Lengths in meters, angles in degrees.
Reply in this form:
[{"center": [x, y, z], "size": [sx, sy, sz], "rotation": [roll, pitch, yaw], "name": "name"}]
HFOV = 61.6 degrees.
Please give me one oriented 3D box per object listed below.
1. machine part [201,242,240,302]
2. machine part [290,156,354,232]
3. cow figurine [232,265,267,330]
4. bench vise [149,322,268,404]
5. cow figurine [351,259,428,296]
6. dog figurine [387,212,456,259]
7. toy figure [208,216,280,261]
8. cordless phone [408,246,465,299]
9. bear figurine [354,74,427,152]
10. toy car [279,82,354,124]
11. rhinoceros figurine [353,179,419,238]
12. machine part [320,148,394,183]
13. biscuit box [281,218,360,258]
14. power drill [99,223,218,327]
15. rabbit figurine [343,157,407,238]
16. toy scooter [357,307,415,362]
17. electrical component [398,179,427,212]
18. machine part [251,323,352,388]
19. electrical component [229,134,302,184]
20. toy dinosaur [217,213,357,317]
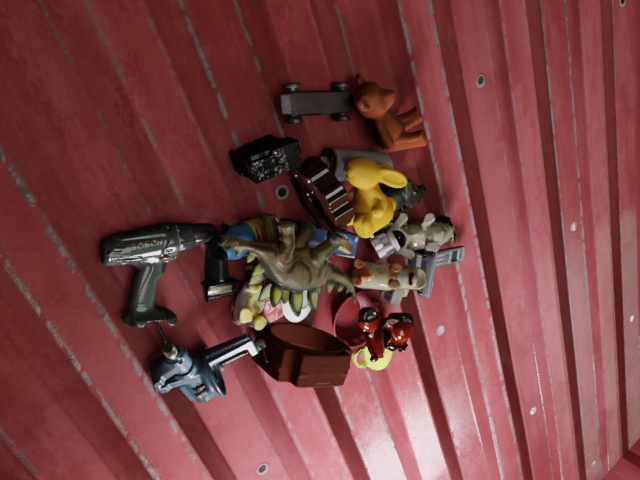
[{"center": [-0.221, 0.066, 1.177], "size": [0.084, 0.039, 0.138], "rotation": [-11, 113, -22], "name": "machine part"}, {"center": [0.003, -0.096, 1.187], "size": [0.056, 0.180, 0.179], "rotation": [-35, 122, -15], "name": "machine part"}, {"center": [-0.148, 0.114, 1.217], "size": [0.068, 0.098, 0.167], "rotation": [25, 74, -28], "name": "cow figurine"}, {"center": [-0.237, 0.260, 1.166], "size": [0.241, 0.129, 0.223], "rotation": [-24, 127, -6], "name": "bench vise"}, {"center": [0.179, 0.098, 1.384], "size": [0.195, 0.127, 0.085], "rotation": [3, 82, 5], "name": "cow figurine"}, {"center": [0.270, -0.012, 1.457], "size": [0.190, 0.173, 0.121], "rotation": [-1, 93, -66], "name": "dog figurine"}, {"center": [-0.158, -0.008, 1.141], "size": [0.180, 0.089, 0.082], "rotation": [-22, 127, -43], "name": "toy figure"}, {"center": [0.340, 0.082, 1.530], "size": [0.184, 0.089, 0.146], "rotation": [-7, 109, -36], "name": "cordless phone"}, {"center": [0.159, -0.299, 1.245], "size": [0.132, 0.120, 0.195], "rotation": [-15, 140, 16], "name": "bear figurine"}, {"center": [-0.008, -0.302, 1.186], "size": [0.202, 0.053, 0.089], "rotation": [-13, 109, -34], "name": "toy car"}, {"center": [0.158, -0.084, 1.350], "size": [0.190, 0.073, 0.112], "rotation": [-40, 119, -3], "name": "rhinoceros figurine"}, {"center": [0.087, -0.175, 1.276], "size": [0.243, 0.079, 0.079], "rotation": [-1, 106, -35], "name": "machine part"}, {"center": [-0.003, -0.004, 1.283], "size": [0.202, 0.063, 0.059], "rotation": [9, 99, -36], "name": "biscuit box"}, {"center": [-0.321, 0.068, 1.085], "size": [0.232, 0.086, 0.207], "rotation": [-2, 111, -32], "name": "power drill"}, {"center": [0.114, -0.113, 1.213], "size": [0.162, 0.122, 0.173], "rotation": [-25, 121, -6], "name": "rabbit figurine"}, {"center": [0.171, 0.249, 1.387], "size": [0.184, 0.075, 0.135], "rotation": [13, 71, -33], "name": "toy scooter"}, {"center": [0.232, -0.113, 1.417], "size": [0.078, 0.045, 0.102], "rotation": [44, 76, -7], "name": "electrical component"}, {"center": [-0.041, 0.264, 1.259], "size": [0.201, 0.202, 0.087], "rotation": [8, 97, -35], "name": "machine part"}, {"center": [-0.107, -0.175, 1.124], "size": [0.134, 0.115, 0.058], "rotation": [-27, 123, -24], "name": "electrical component"}, {"center": [-0.039, 0.060, 1.172], "size": [0.471, 0.105, 0.198], "rotation": [15, 98, -47], "name": "toy dinosaur"}]
